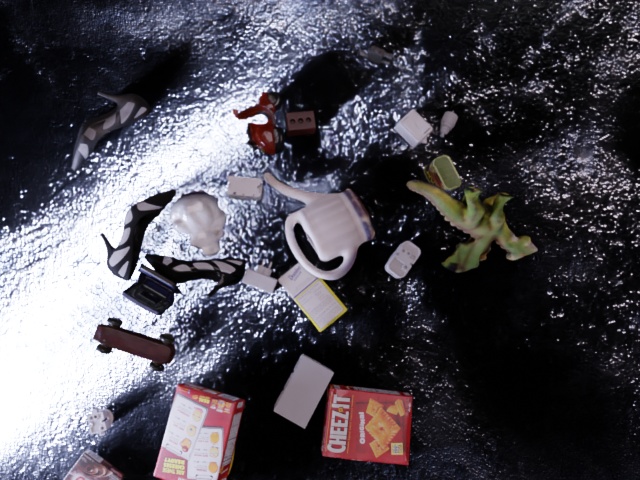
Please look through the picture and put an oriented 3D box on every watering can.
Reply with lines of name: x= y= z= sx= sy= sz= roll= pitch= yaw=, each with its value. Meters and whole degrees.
watering can: x=0.004 y=-0.068 z=1.359 sx=0.225 sy=0.102 sz=0.352 roll=-24 pitch=73 yaw=-9

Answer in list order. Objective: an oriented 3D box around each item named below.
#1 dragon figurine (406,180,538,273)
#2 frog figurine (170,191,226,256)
dragon figurine: x=0.390 y=-0.023 z=1.349 sx=0.410 sy=0.123 sz=0.240 roll=6 pitch=104 yaw=-13
frog figurine: x=-0.309 y=-0.040 z=1.320 sx=0.138 sy=0.120 sz=0.162 roll=-5 pitch=69 yaw=-24
